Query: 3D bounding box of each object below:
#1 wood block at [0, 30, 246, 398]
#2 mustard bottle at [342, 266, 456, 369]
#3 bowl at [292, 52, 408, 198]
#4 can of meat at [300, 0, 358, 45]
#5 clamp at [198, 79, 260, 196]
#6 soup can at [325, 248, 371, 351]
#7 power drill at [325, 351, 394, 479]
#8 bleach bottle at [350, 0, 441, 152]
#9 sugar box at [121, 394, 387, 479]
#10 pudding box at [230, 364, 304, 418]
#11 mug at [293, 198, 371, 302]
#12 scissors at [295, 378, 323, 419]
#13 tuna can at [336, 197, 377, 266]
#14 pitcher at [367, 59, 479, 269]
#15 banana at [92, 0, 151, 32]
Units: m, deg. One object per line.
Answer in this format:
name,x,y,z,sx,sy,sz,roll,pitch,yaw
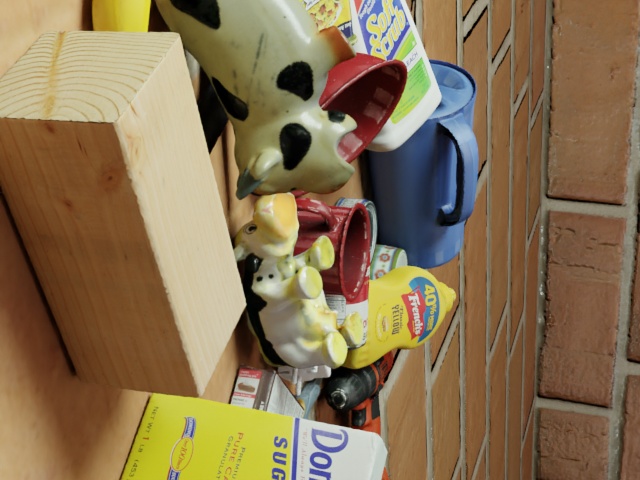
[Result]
wood block,-0.117,-0.011,0.639,0.090,0.090,0.206,-65,153,-45
mustard bottle,0.090,0.080,1.219,0.191,0.058,0.096,-12,105,-44
bowl,0.004,-0.115,0.960,0.162,0.055,0.162,-40,164,-15
can of meat,-0.017,-0.198,0.909,0.101,0.058,0.084,-35,129,-40
clamp,-0.070,-0.123,0.834,0.120,0.039,0.171,4,86,-70
soup can,0.017,0.056,1.101,0.068,0.069,0.102,-33,127,-67
power drill,0.046,0.224,1.255,0.184,0.057,0.188,-28,122,-69
bleach bottle,0.035,-0.210,1.006,0.102,0.068,0.250,-46,131,-23
sugar box,-0.048,0.169,0.759,0.048,0.176,0.093,67,34,-57
pudding box,-0.052,0.176,0.974,0.113,0.039,0.090,67,33,-60
mug,-0.007,0.001,0.989,0.117,0.082,0.093,69,32,-54
scissors,-0.013,0.183,1.131,0.201,0.016,0.096,-32,127,-68
tuna can,0.038,-0.004,1.200,0.086,0.034,0.086,6,90,-72
pitcher,0.125,-0.079,1.280,0.149,0.145,0.243,-68,159,-48
banana,-0.115,-0.192,0.683,0.069,0.037,0.198,91,9,-79
